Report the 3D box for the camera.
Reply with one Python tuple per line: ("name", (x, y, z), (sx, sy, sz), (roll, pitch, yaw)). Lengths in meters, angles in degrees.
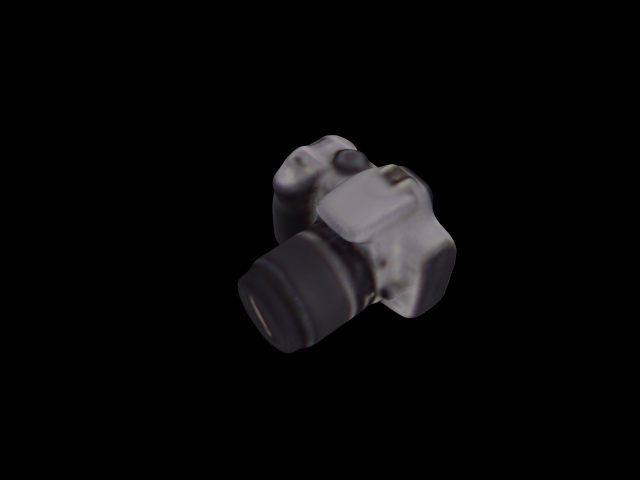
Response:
("camera", (0.004, 0.001, 0.400), (0.137, 0.101, 0.142), (-33, 58, -23))
